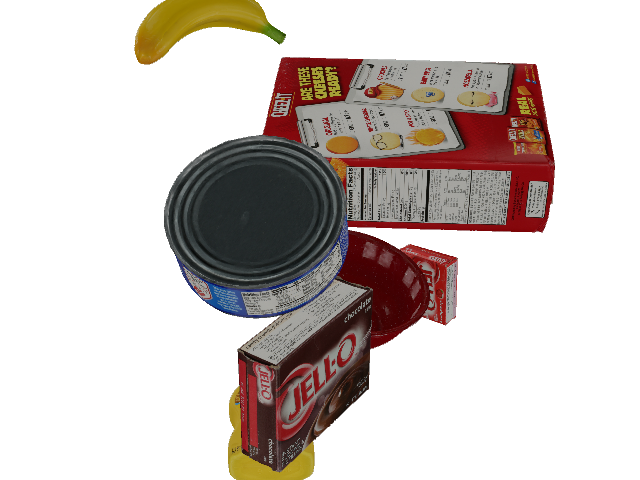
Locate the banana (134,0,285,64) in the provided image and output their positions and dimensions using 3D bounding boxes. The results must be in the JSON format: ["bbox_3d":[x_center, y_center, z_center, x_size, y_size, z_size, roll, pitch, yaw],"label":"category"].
[{"bbox_3d":[-0.113,-0.208,1.012,0.070,0.037,0.197,45,39,19],"label":"banana"}]

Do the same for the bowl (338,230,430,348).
[{"bbox_3d":[0.021,0.057,1.030,0.162,0.055,0.162,8,35,-6],"label":"bowl"}]

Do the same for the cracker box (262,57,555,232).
[{"bbox_3d":[0.067,-0.077,0.838,0.214,0.072,0.164,1,36,5],"label":"cracker box"}]

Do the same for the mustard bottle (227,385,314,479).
[{"bbox_3d":[-0.060,0.207,1.256,0.096,0.058,0.191,-3,27,-3],"label":"mustard bottle"}]

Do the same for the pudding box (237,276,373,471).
[{"bbox_3d":[-0.009,0.088,0.729,0.039,0.090,0.113,20,37,27],"label":"pudding box"}]

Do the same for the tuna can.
[{"bbox_3d":[-0.029,-0.007,0.509,0.086,0.086,0.034,0,-32,6],"label":"tuna can"}]

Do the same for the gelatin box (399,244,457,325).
[{"bbox_3d":[0.136,0.056,1.363,0.073,0.089,0.030,18,33,35],"label":"gelatin box"}]
